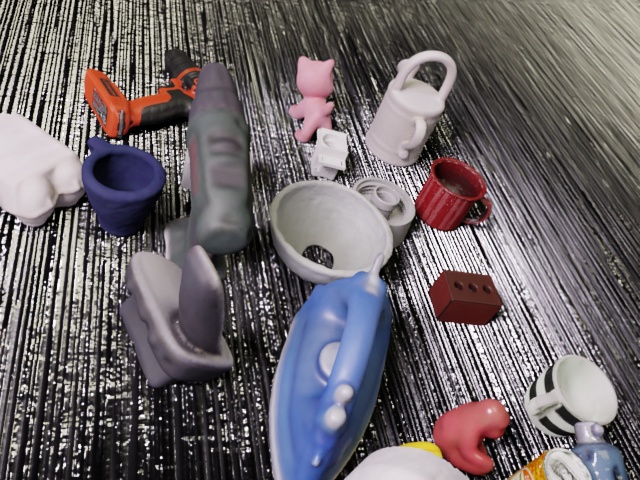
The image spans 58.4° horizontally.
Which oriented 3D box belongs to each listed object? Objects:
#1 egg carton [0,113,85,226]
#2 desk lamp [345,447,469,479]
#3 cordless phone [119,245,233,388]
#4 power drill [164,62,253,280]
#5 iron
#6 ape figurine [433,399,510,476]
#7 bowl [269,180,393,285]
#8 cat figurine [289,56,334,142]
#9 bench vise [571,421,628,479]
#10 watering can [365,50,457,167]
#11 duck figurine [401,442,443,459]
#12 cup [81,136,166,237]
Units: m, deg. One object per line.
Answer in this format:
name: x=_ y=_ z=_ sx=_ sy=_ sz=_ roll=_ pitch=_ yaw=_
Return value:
egg carton: x=-0.357 y=-0.085 z=0.678 sx=0.150 sy=0.069 sz=0.107 roll=33 pitch=45 yaw=8
desk lamp: x=0.010 y=0.268 z=0.406 sx=0.117 sy=0.213 sz=0.204 roll=43 pitch=47 yaw=18
cordless phone: x=-0.135 y=0.048 z=0.567 sx=0.094 sy=0.185 sz=0.147 roll=-18 pitch=58 yaw=-35
power drill: x=-0.127 y=-0.055 z=0.651 sx=0.076 sy=0.208 sz=0.229 roll=2 pitch=49 yaw=-22
iron: x=0.021 y=0.134 z=0.587 sx=0.118 sy=0.141 sz=0.258 roll=21 pitch=44 yaw=-4
ape figurine: x=0.171 y=0.205 z=0.622 sx=0.076 sy=0.092 sz=0.078 roll=31 pitch=44 yaw=6
bowl: x=0.007 y=0.003 z=0.751 sx=0.168 sy=0.074 sz=0.167 roll=12 pitch=46 yaw=-13
cat figurine: x=-0.005 y=-0.239 z=0.940 sx=0.067 sy=0.117 sz=0.127 roll=1 pitch=49 yaw=-23
bench vise: x=0.302 y=0.264 z=0.532 sx=0.122 sy=0.219 sz=0.207 roll=-12 pitch=55 yaw=-32
watering can: x=0.151 y=-0.230 z=0.945 sx=0.101 sy=0.194 sz=0.172 roll=-8 pitch=53 yaw=-29
duck figurine: x=0.095 y=0.235 z=0.565 sx=0.077 sy=0.086 sz=0.105 roll=40 pitch=46 yaw=15
cup: x=-0.244 y=-0.059 z=0.685 sx=0.092 sy=0.095 sz=0.117 roll=-28 pitch=65 yaw=-39
